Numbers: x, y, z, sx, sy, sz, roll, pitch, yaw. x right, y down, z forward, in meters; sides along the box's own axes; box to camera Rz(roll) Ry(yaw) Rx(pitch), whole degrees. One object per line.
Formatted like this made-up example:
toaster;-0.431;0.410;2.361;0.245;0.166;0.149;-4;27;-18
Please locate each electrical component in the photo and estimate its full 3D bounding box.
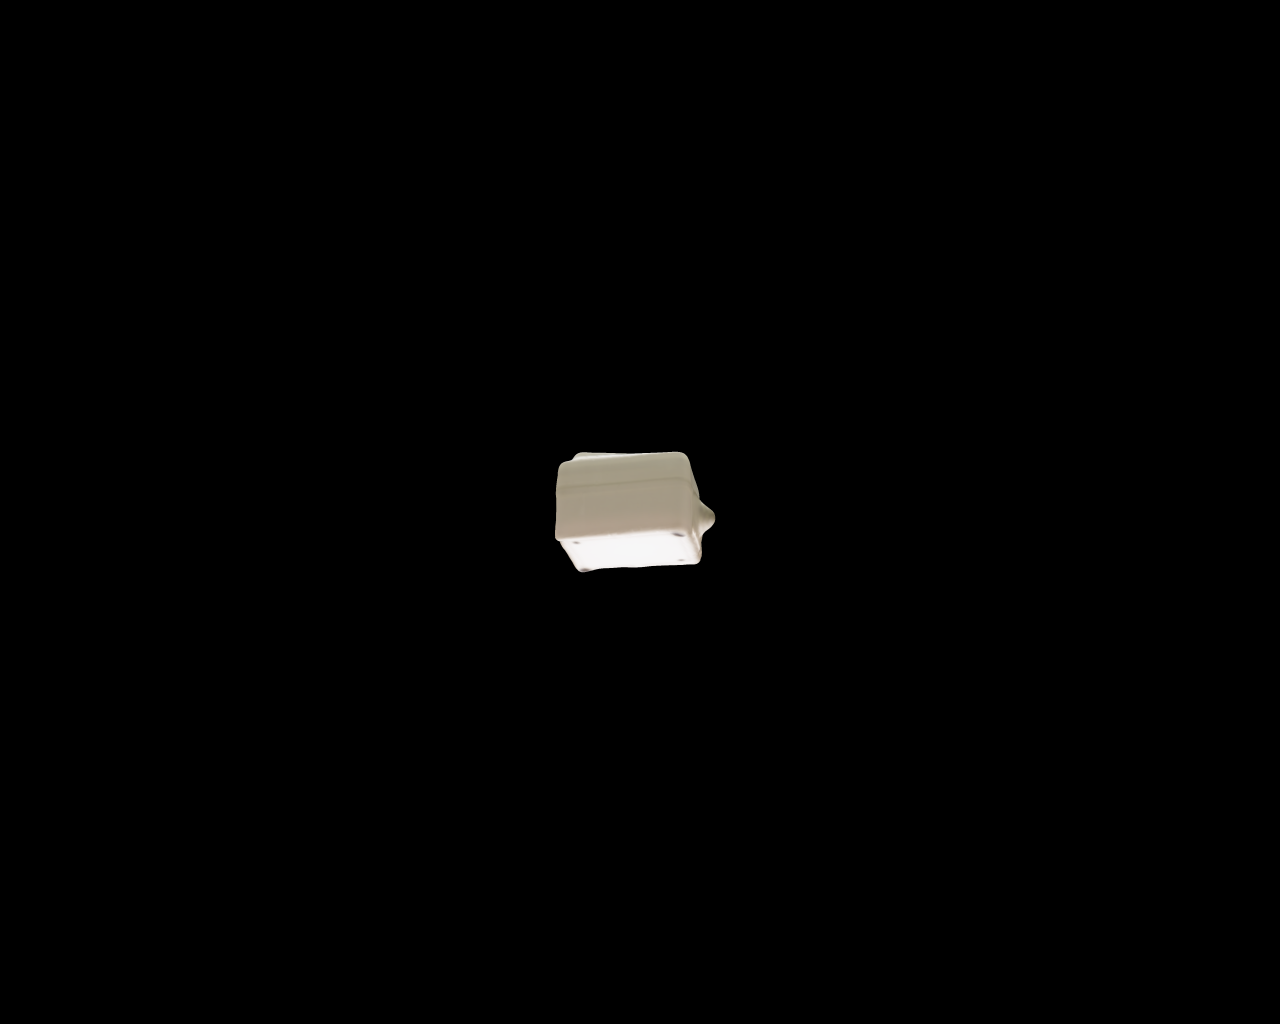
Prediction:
electrical component;0.001;-0.003;0.650;0.096;0.061;0.061;-4;-24;9
